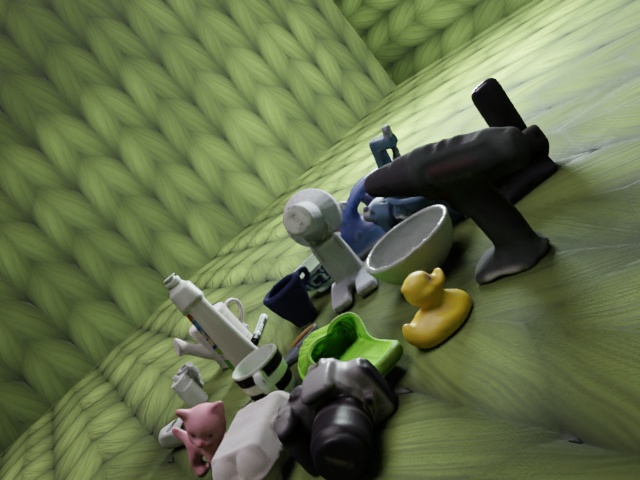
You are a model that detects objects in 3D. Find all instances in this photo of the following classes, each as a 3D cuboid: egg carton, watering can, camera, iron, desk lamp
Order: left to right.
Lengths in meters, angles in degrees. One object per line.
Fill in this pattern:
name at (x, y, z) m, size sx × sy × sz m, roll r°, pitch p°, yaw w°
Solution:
watering can at (-0.247, 0.191, 1.273) m, size 0.100 × 0.194 × 0.173 m, roll -30°, pitch 16°, yaw 38°
egg carton at (-0.081, 0.277, 0.778) m, size 0.107 × 0.069 × 0.150 m, roll -33°, pitch 14°, yaw 29°
desk lamp at (0.010, 0.004, 1.119) m, size 0.118 × 0.214 × 0.203 m, roll -38°, pitch 13°, yaw 10°
camera at (0.008, 0.213, 0.664) m, size 0.143 × 0.101 × 0.137 m, roll -37°, pitch 13°, yaw 15°
iron at (0.119, -0.073, 1.234) m, size 0.258 × 0.141 × 0.118 m, roll -40°, pitch 13°, yaw 0°

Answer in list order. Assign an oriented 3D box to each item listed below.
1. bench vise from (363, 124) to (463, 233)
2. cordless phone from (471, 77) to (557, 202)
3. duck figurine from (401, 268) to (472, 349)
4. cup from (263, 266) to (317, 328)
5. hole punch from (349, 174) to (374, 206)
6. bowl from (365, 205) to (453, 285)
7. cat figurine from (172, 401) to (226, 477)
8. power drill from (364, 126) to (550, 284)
bench vise at (0.140, -0.094, 1.063) m, size 0.207 × 0.220 × 0.121 m, roll -33°, pitch 14°, yaw 28°
cordless phone at (0.285, -0.160, 0.948) m, size 0.147 × 0.185 × 0.094 m, roll -40°, pitch 13°, yaw 1°
duck figurine at (0.140, 0.084, 0.758) m, size 0.105 × 0.086 × 0.077 m, roll -44°, pitch 13°, yaw -15°
cup at (-0.045, 0.120, 1.156) m, size 0.118 × 0.095 × 0.091 m, roll -47°, pitch 14°, yaw -27°
hole punch at (0.146, -0.125, 1.452) m, size 0.101 × 0.091 × 0.109 m, roll -23°, pitch 21°, yaw 53°
bowl at (0.159, 0.021, 0.945) m, size 0.167 × 0.075 × 0.167 m, roll -38°, pitch 13°, yaw 11°
cat figurine at (-0.182, 0.298, 0.887) m, size 0.127 × 0.118 × 0.067 m, roll -30°, pitch 16°, yaw 39°
power drill at (0.194, -0.046, 0.766) m, size 0.229 × 0.208 × 0.076 m, roll -28°, pitch 18°, yaw 43°
